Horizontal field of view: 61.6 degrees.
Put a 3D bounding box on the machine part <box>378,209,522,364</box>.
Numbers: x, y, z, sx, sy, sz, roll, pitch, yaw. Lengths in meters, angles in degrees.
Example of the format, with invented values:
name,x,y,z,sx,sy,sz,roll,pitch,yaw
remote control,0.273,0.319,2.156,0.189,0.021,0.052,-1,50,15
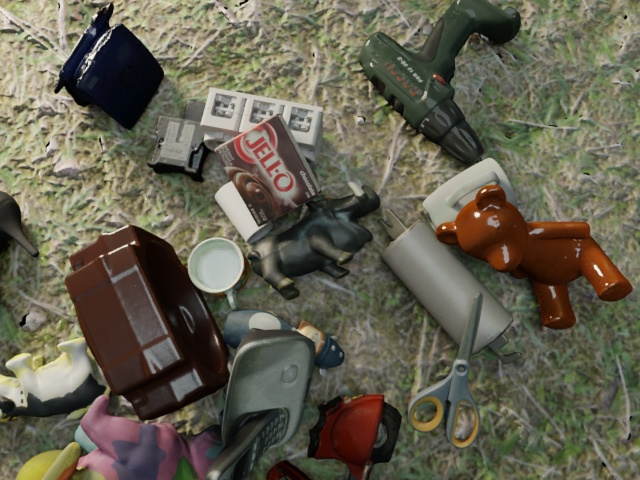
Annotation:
name,x,y,z,sx,sy,sz,roll,pitch,yaw
machine part,0.159,0.059,0.682,0.079,0.079,0.243,-40,81,-7

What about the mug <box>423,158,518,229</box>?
name,x,y,z,sx,sy,sz,roll,pitch,yaw
mug,0.190,-0.049,0.695,0.107,0.109,0.081,-28,79,7

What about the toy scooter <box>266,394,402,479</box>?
name,x,y,z,sx,sy,sz,roll,pitch,yaw
toy scooter,0.014,0.262,0.642,0.135,0.075,0.184,17,80,11

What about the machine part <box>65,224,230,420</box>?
name,x,y,z,sx,sy,sz,roll,pitch,yaw
machine part,-0.189,0.094,0.616,0.087,0.201,0.201,-28,79,-3

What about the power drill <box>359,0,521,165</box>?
name,x,y,z,sx,sy,sz,roll,pitch,yaw
power drill,0.187,-0.240,0.754,0.232,0.086,0.207,40,88,12

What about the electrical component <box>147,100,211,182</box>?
name,x,y,z,sx,sy,sz,roll,pitch,yaw
electrical component,-0.186,-0.145,0.749,0.075,0.047,0.119,14,80,3

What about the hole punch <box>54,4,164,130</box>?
name,x,y,z,sx,sy,sz,roll,pitch,yaw
hole punch,-0.284,-0.228,0.739,0.092,0.116,0.142,30,80,-1

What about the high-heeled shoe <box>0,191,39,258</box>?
name,x,y,z,sx,sy,sz,roll,pitch,yaw
high-heeled shoe,-0.477,0.048,0.697,0.145,0.086,0.249,36,77,13

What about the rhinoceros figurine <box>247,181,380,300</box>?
name,x,y,z,sx,sy,sz,roll,pitch,yaw
rhinoceros figurine,-0.001,-0.002,0.706,0.190,0.073,0.112,-31,69,-4

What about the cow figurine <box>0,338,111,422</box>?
name,x,y,z,sx,sy,sz,roll,pitch,yaw
cow figurine,-0.349,0.187,0.669,0.167,0.068,0.098,-20,84,-3

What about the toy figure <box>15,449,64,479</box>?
name,x,y,z,sx,sy,sz,roll,pitch,yaw
toy figure,-0.297,0.336,0.627,0.089,0.082,0.180,-27,70,-25

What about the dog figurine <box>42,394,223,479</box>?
name,x,y,z,sx,sy,sz,roll,pitch,yaw
dog figurine,-0.188,0.278,0.602,0.219,0.108,0.191,30,46,-8

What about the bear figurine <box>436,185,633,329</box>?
name,x,y,z,sx,sy,sz,roll,pitch,yaw
bear figurine,0.247,0.019,0.639,0.196,0.120,0.132,14,49,-30

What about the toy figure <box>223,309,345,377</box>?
name,x,y,z,sx,sy,sz,roll,pitch,yaw
toy figure,-0.043,0.128,0.679,0.155,0.058,0.064,13,81,3

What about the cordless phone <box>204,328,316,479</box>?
name,x,y,z,sx,sy,sz,roll,pitch,yaw
cordless phone,-0.076,0.181,0.569,0.089,0.184,0.146,15,105,13
